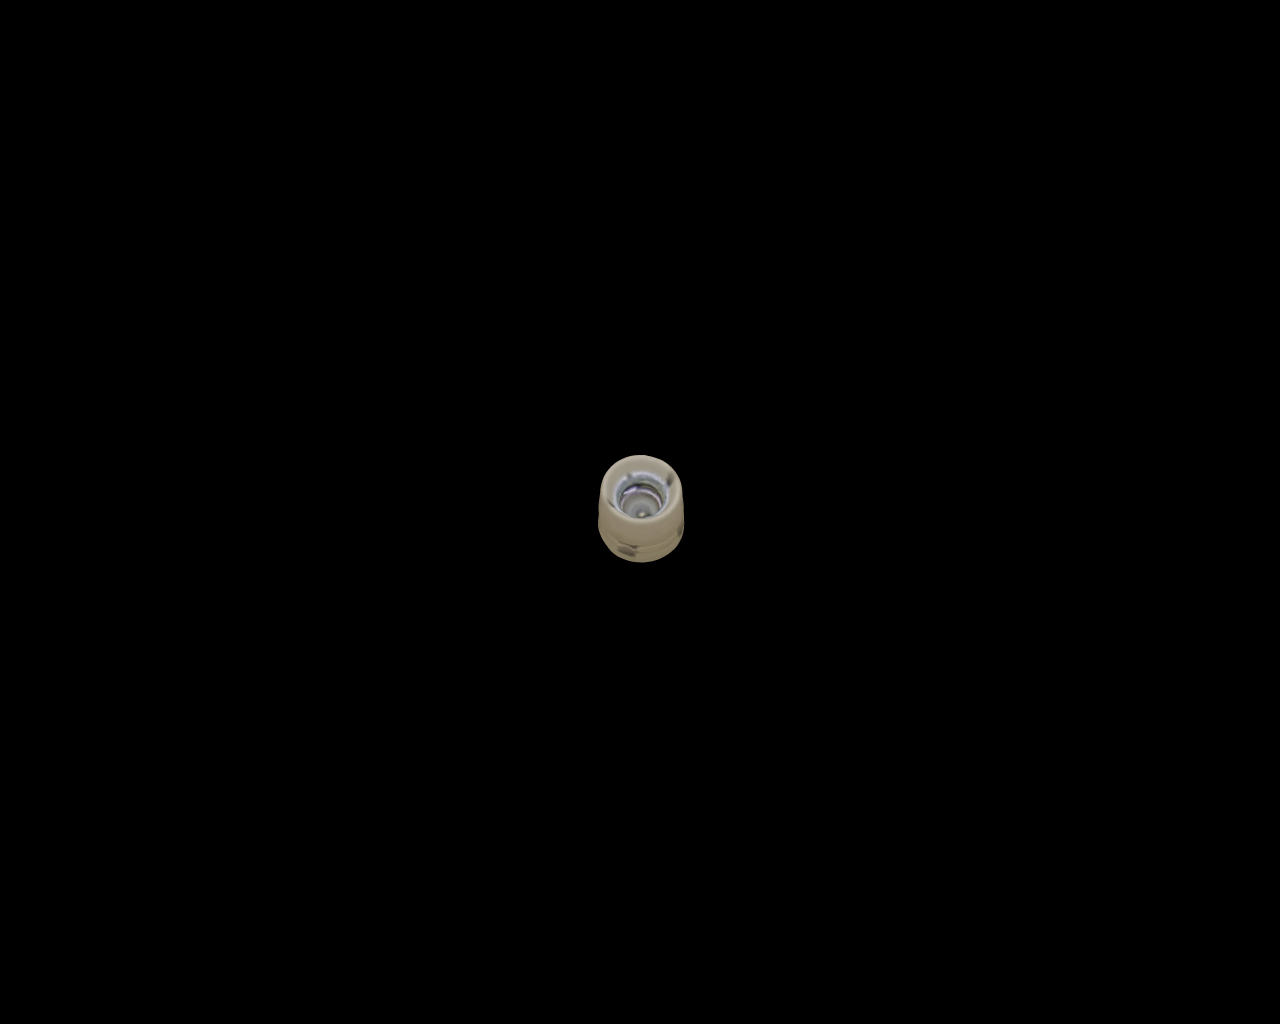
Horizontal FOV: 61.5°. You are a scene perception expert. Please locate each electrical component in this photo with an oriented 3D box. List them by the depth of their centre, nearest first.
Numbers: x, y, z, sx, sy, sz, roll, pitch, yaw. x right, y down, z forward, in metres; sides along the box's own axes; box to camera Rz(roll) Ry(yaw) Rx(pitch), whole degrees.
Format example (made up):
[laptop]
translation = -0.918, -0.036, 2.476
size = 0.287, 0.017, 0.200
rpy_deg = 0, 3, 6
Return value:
[electrical component]
translation = 0.001, -0.003, 0.650
size = 0.055, 0.055, 0.047
rpy_deg = 0, -30, 0
